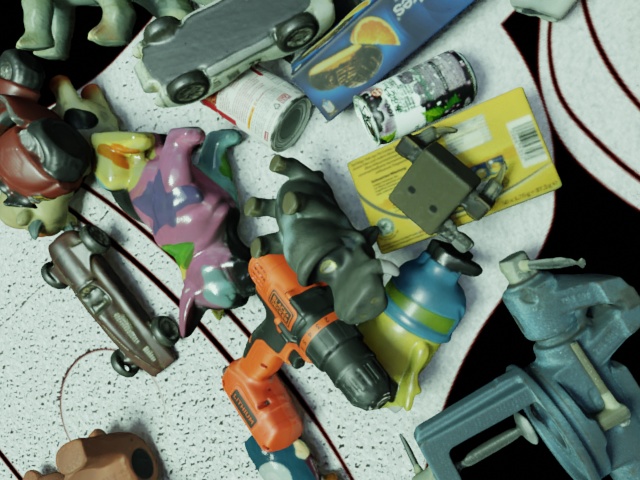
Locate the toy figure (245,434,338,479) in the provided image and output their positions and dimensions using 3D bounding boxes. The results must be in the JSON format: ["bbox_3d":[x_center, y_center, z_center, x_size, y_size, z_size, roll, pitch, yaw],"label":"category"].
[{"bbox_3d":[-0.015,0.262,0.577,0.154,0.058,0.064,44,149,12],"label":"toy figure"}]

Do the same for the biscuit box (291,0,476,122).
[{"bbox_3d":[0.065,-0.204,0.511,0.203,0.059,0.062,-37,114,17],"label":"biscuit box"}]

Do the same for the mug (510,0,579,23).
[{"bbox_3d":[0.207,-0.245,0.455,0.081,0.109,0.107,22,113,11],"label":"mug"}]

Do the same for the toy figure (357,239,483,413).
[{"bbox_3d":[0.081,0.082,0.522,0.089,0.082,0.180,30,104,16],"label":"toy figure"}]

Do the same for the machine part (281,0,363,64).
[{"bbox_3d":[0.003,-0.245,0.555,0.139,0.039,0.084,-34,90,15],"label":"machine part"}]

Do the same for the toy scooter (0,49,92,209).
[{"bbox_3d":[-0.322,-0.099,0.565,0.135,0.075,0.184,-40,69,15],"label":"toy scooter"}]

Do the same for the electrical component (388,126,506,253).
[{"bbox_3d":[0.106,-0.048,0.456,0.102,0.045,0.078,38,132,15],"label":"electrical component"}]

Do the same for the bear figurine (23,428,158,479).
[{"bbox_3d":[-0.297,0.304,0.636,0.196,0.132,0.120,-27,80,12],"label":"bear figurine"}]

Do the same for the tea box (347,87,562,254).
[{"bbox_3d":[0.123,-0.060,0.507,0.170,0.068,0.098,-20,87,19],"label":"tea box"}]

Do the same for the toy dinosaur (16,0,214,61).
[{"bbox_3d":[-0.247,-0.302,0.589,0.405,0.131,0.192,1,103,9],"label":"toy dinosaur"}]

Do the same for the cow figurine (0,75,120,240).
[{"bbox_3d":[-0.316,-0.084,0.646,0.195,0.085,0.127,-42,74,15],"label":"cow figurine"}]

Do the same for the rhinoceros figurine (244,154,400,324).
[{"bbox_3d":[-0.001,-0.001,0.483,0.073,0.112,0.190,-55,36,20],"label":"rhinoceros figurine"}]

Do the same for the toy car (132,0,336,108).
[{"bbox_3d":[-0.083,-0.194,0.513,0.202,0.056,0.073,-26,86,4],"label":"toy car"}]

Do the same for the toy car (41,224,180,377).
[{"bbox_3d":[-0.250,0.076,0.636,0.089,0.053,0.202,-36,90,13],"label":"toy car"}]

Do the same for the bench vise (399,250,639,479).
[{"bbox_3d":[0.175,0.134,0.464,0.241,0.129,0.223,-31,100,1],"label":"bench vise"}]

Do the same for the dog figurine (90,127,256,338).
[{"bbox_3d":[-0.152,-0.011,0.583,0.192,0.108,0.219,0,95,17],"label":"dog figurine"}]
